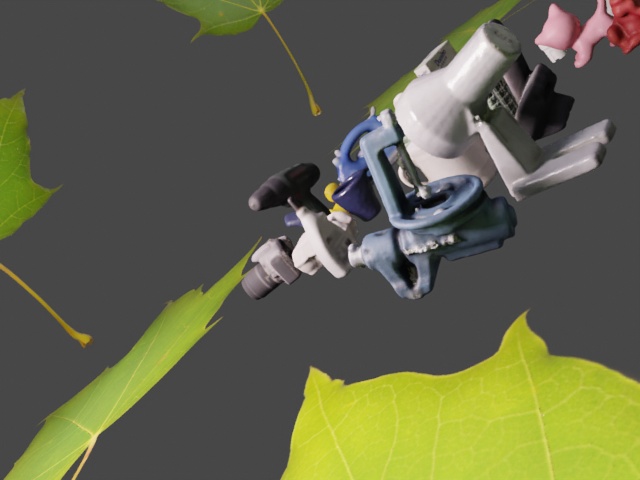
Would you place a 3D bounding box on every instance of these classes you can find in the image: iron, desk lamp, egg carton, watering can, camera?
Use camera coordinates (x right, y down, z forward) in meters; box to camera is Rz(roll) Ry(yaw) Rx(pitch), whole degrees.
[{"bbox_3d":[0.113,-0.227,1.503,0.259,0.141,0.118,-47,13,-19],"label":"iron"},{"bbox_3d":[0.230,-0.162,0.749,0.202,0.214,0.118,-27,20,49],"label":"desk lamp"},{"bbox_3d":[0.011,0.004,1.200,0.150,0.069,0.107,-36,14,27],"label":"egg carton"},{"bbox_3d":[0.193,-0.165,0.920,0.173,0.194,0.100,-47,13,-19],"label":"watering can"},{"bbox_3d":[-0.118,0.063,1.326,0.137,0.101,0.143,-40,13,11],"label":"camera"}]

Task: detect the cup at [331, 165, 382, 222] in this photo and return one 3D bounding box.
[{"bbox_3d":[0.094,-0.096,1.222,0.118,0.095,0.091,-45,13,-13],"label":"cup"}]

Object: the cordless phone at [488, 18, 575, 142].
[{"bbox_3d":[0.298,-0.243,0.882,0.094,0.185,0.148,-31,17,40],"label":"cordless phone"}]

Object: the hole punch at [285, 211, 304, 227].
[{"bbox_3d":[-0.029,-0.053,1.465,0.101,0.091,0.108,-40,13,8],"label":"hole punch"}]

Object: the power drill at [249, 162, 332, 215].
[{"bbox_3d":[-0.036,-0.070,1.270,0.075,0.208,0.230,-32,16,38],"label":"power drill"}]

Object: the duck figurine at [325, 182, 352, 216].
[{"bbox_3d":[0.045,-0.098,1.404,0.077,0.086,0.105,-26,20,52],"label":"duck figurine"}]

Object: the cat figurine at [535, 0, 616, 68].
[{"bbox_3d":[0.451,-0.372,1.006,0.127,0.118,0.067,-32,16,39],"label":"cat figurine"}]

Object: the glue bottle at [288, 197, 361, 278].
[{"bbox_3d":[0.002,-0.014,1.048,0.037,0.173,0.078,-25,21,52],"label":"glue bottle"}]

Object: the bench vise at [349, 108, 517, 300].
[{"bbox_3d":[0.102,-0.037,0.707,0.207,0.220,0.121,-39,13,13],"label":"bench vise"}]

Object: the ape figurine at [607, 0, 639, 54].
[{"bbox_3d":[0.485,-0.354,0.898,0.076,0.092,0.077,-47,14,-22],"label":"ape figurine"}]
